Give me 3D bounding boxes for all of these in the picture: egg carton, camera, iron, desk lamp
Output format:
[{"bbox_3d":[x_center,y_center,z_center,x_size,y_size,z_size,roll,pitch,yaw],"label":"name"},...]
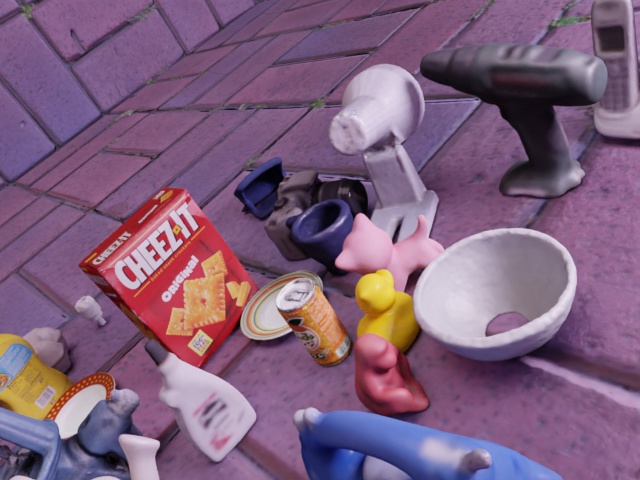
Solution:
[{"bbox_3d":[-0.503,0.220,0.981,0.150,0.070,0.107,-38,32,-11],"label":"egg carton"},{"bbox_3d":[-0.004,-0.054,0.912,0.136,0.101,0.143,-7,38,34],"label":"camera"},{"bbox_3d":[0.053,0.188,0.477,0.257,0.142,0.119,1,43,41],"label":"iron"},{"bbox_3d":[0.091,-0.119,0.814,0.117,0.214,0.203,-11,36,30],"label":"desk lamp"}]

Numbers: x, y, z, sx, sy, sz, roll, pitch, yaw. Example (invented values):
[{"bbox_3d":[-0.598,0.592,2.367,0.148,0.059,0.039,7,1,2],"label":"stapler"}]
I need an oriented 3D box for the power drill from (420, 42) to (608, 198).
[{"bbox_3d":[0.252,-0.158,0.735,0.228,0.209,0.076,7,48,46],"label":"power drill"}]

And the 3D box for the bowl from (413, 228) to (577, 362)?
[{"bbox_3d":[0.186,0.068,0.600,0.167,0.075,0.167,-22,32,15],"label":"bowl"}]

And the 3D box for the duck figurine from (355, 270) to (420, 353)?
[{"bbox_3d":[0.069,0.082,0.669,0.077,0.086,0.105,-8,38,33],"label":"duck figurine"}]

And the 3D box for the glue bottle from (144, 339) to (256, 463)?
[{"bbox_3d":[-0.142,0.171,0.638,0.037,0.173,0.078,10,50,47],"label":"glue bottle"}]

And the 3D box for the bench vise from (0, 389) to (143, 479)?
[{"bbox_3d":[-0.325,0.229,0.667,0.121,0.220,0.208,12,51,49],"label":"bench vise"}]

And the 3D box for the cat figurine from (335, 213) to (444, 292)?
[{"bbox_3d":[0.086,0.013,0.723,0.127,0.118,0.067,-25,32,10],"label":"cat figurine"}]

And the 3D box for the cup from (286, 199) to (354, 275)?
[{"bbox_3d":[0.008,0.003,0.826,0.117,0.095,0.092,4,46,44],"label":"cup"}]

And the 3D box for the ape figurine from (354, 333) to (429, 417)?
[{"bbox_3d":[0.064,0.134,0.593,0.076,0.092,0.078,-10,37,30],"label":"ape figurine"}]

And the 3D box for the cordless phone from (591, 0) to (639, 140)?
[{"bbox_3d":[0.408,-0.217,0.708,0.147,0.185,0.094,13,52,49],"label":"cordless phone"}]

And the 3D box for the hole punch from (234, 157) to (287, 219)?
[{"bbox_3d":[-0.114,-0.107,1.092,0.109,0.091,0.100,-39,32,-12],"label":"hole punch"}]

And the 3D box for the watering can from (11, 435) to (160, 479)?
[{"bbox_3d":[-0.211,0.269,0.537,0.100,0.194,0.173,-19,33,19],"label":"watering can"}]
